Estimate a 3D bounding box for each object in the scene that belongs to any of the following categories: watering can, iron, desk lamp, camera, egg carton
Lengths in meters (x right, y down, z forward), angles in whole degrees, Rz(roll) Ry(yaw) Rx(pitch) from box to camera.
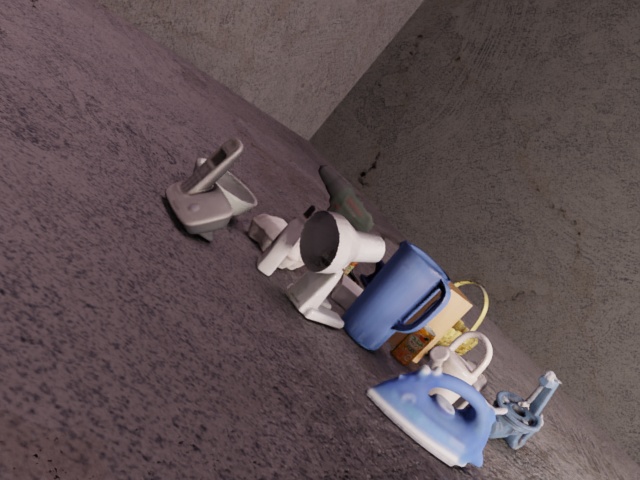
[{"bbox_3d":[0.291,0.280,1.247,0.100,0.194,0.173,47,13,25],"label":"watering can"},{"bbox_3d":[0.225,0.307,1.072,0.259,0.141,0.118,38,12,-16],"label":"iron"},{"bbox_3d":[0.025,0.056,1.168,0.204,0.213,0.117,28,18,-48],"label":"desk lamp"},{"bbox_3d":[0.343,0.336,1.432,0.136,0.100,0.143,45,13,18],"label":"camera"},{"bbox_3d":[-0.095,0.003,1.329,0.150,0.069,0.107,45,13,20],"label":"egg carton"}]

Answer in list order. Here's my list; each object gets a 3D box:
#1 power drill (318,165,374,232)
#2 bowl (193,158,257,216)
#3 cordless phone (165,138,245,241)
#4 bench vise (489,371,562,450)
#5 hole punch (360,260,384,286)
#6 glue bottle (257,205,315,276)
[{"bbox_3d":[0.031,-0.072,1.653,0.230,0.208,0.075,39,12,-8],"label":"power drill"},{"bbox_3d":[-0.227,-0.106,1.292,0.168,0.074,0.167,39,12,-10],"label":"bowl"},{"bbox_3d":[-0.203,-0.105,1.101,0.094,0.185,0.147,27,18,-48],"label":"cordless phone"},{"bbox_3d":[0.506,0.405,1.407,0.121,0.219,0.208,47,14,28],"label":"bench vise"},{"bbox_3d":[0.190,0.121,1.743,0.101,0.091,0.108,35,13,-26],"label":"hole punch"},{"bbox_3d":[-0.067,-0.006,1.200,0.037,0.173,0.078,38,12,-15],"label":"glue bottle"}]
